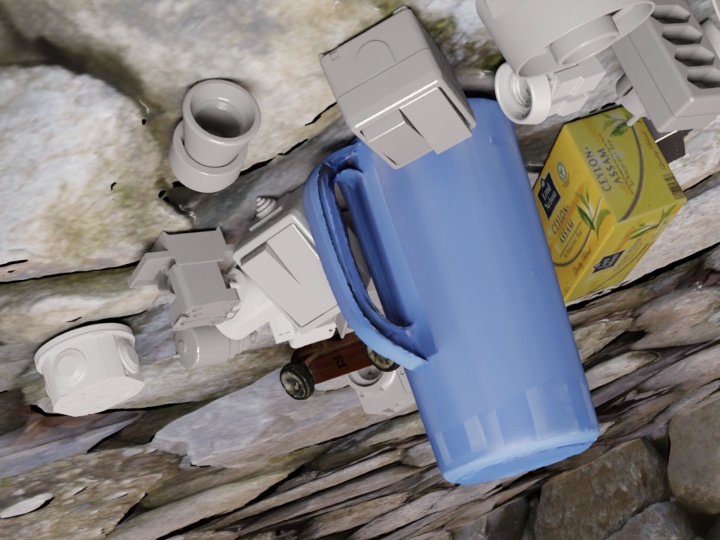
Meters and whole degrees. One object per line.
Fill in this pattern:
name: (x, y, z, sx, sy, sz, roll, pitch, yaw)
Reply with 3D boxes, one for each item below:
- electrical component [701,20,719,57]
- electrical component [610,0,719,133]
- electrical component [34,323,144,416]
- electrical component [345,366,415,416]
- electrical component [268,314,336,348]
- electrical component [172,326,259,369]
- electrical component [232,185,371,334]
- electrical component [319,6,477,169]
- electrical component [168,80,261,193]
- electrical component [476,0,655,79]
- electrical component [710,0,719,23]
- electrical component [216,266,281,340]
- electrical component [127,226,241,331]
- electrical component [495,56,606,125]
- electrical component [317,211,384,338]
electrical component: (0.238, -0.148, 0.779, 0.055, 0.045, 0.045, -28, 159, 16)
electrical component: (0.200, -0.128, 0.733, 0.047, 0.083, 0.075, -10, 156, -30)
electrical component: (-0.216, 0.080, 0.865, 0.080, 0.051, 0.080, -20, 160, -8)
electrical component: (0.060, 0.075, 1.086, 0.150, 0.089, 0.062, -31, 158, 21)
electrical component: (-0.044, 0.038, 0.956, 0.081, 0.042, 0.063, -16, 162, -15)
electrical component: (-0.124, 0.062, 0.934, 0.078, 0.040, 0.040, -6, 154, -38)
electrical component: (-0.044, -0.011, 0.763, 0.062, 0.096, 0.061, -33, -162, 26)
electrical component: (0.028, -0.102, 0.651, 0.062, 0.061, 0.096, -28, 159, 14)
electrical component: (-0.085, -0.076, 0.621, 0.045, 0.045, 0.055, -12, 158, -26)
electrical component: (0.123, -0.158, 0.639, 0.099, 0.064, 0.099, -24, 174, -3)
electrical component: (0.284, -0.194, 0.694, 0.109, 0.056, 0.109, -30, 159, 18)
electrical component: (-0.091, 0.018, 0.850, 0.077, 0.044, 0.079, -34, 157, 27)
electrical component: (-0.119, 0.008, 0.769, 0.081, 0.063, 0.042, -8, 156, -35)
electrical component: (0.124, -0.125, 0.717, 0.055, 0.048, 0.066, -22, 161, -24)
electrical component: (0.000, 0.000, 0.874, 0.079, 0.063, 0.121, -17, 159, -14)
